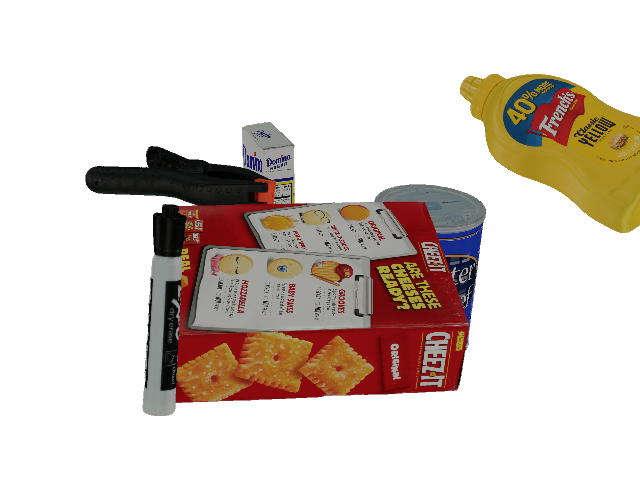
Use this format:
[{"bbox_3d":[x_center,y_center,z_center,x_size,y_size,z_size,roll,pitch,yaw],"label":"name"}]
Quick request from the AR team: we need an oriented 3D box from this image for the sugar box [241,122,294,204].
[{"bbox_3d":[-0.064,-0.046,1.302,0.048,0.176,0.093,-11,26,-17],"label":"sugar box"}]

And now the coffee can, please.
[{"bbox_3d":[0.097,0.030,1.008,0.103,0.140,0.103,3,24,-1],"label":"coffee can"}]

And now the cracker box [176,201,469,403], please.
[{"bbox_3d":[-0.013,0.042,0.800,0.213,0.072,0.164,-1,34,-7],"label":"cracker box"}]

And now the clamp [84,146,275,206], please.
[{"bbox_3d":[-0.127,-0.054,0.986,0.172,0.039,0.120,12,26,29],"label":"clamp"}]

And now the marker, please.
[{"bbox_3d":[-0.089,0.040,0.607,0.020,0.121,0.020,5,10,-1],"label":"marker"}]

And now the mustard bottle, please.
[{"bbox_3d":[0.193,-0.086,0.864,0.192,0.096,0.058,34,-26,30],"label":"mustard bottle"}]
